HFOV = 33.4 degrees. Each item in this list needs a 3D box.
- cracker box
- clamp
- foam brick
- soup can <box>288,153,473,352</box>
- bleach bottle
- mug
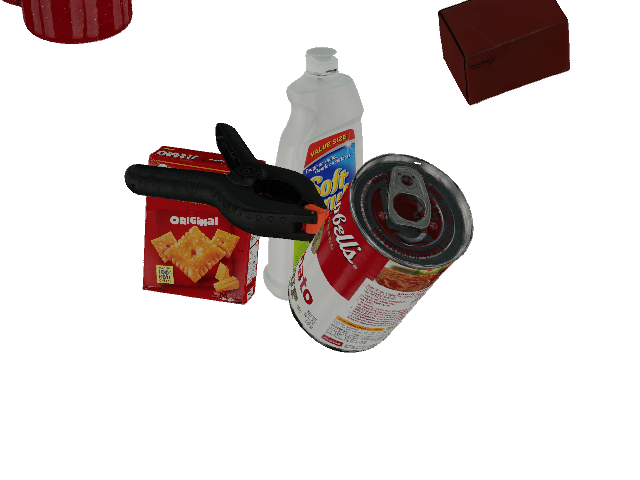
[{"bbox_3d":[-0.176,-0.021,1.592,0.164,0.214,0.072,9,20,9],"label":"cracker box"},{"bbox_3d":[-0.071,-0.041,0.857,0.120,0.039,0.172,-30,44,-31],"label":"clamp"},{"bbox_3d":[0.129,-0.141,0.752,0.078,0.051,0.053,-19,-36,-1],"label":"foam brick"},{"bbox_3d":[0.029,0.009,0.575,0.068,0.068,0.102,0,-31,-23],"label":"soup can"},{"bbox_3d":[-0.007,-0.067,1.072,0.102,0.251,0.068,-9,28,-18],"label":"bleach bottle"},{"bbox_3d":[-0.195,-0.198,0.789,0.117,0.081,0.093,2,36,1],"label":"mug"}]
